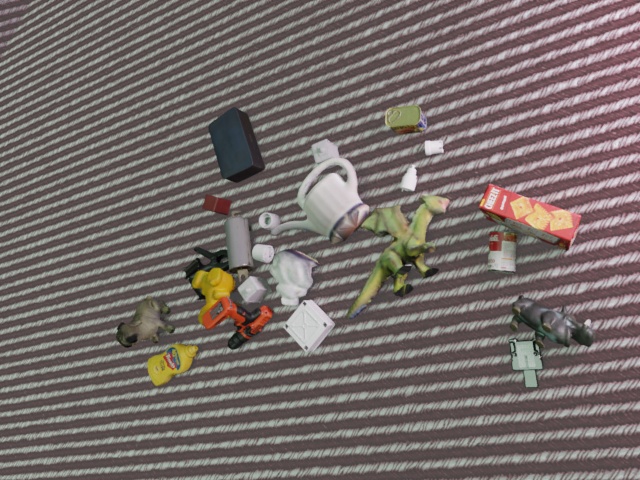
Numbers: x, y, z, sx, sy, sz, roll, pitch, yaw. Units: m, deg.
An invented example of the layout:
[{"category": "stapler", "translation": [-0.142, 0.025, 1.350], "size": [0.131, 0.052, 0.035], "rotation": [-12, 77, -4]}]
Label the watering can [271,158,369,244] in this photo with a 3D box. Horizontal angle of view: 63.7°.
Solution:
[{"category": "watering can", "translation": [0.005, -0.077, 1.527], "size": [0.227, 0.104, 0.343], "rotation": [50, 115, 23]}]

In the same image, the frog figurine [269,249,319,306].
[{"category": "frog figurine", "translation": [-0.089, 0.111, 1.525], "size": [0.138, 0.121, 0.161], "rotation": [23, 80, 8]}]

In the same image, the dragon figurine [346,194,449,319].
[{"category": "dragon figurine", "translation": [0.194, 0.019, 1.434], "size": [0.407, 0.120, 0.248], "rotation": [-35, 51, 14]}]
